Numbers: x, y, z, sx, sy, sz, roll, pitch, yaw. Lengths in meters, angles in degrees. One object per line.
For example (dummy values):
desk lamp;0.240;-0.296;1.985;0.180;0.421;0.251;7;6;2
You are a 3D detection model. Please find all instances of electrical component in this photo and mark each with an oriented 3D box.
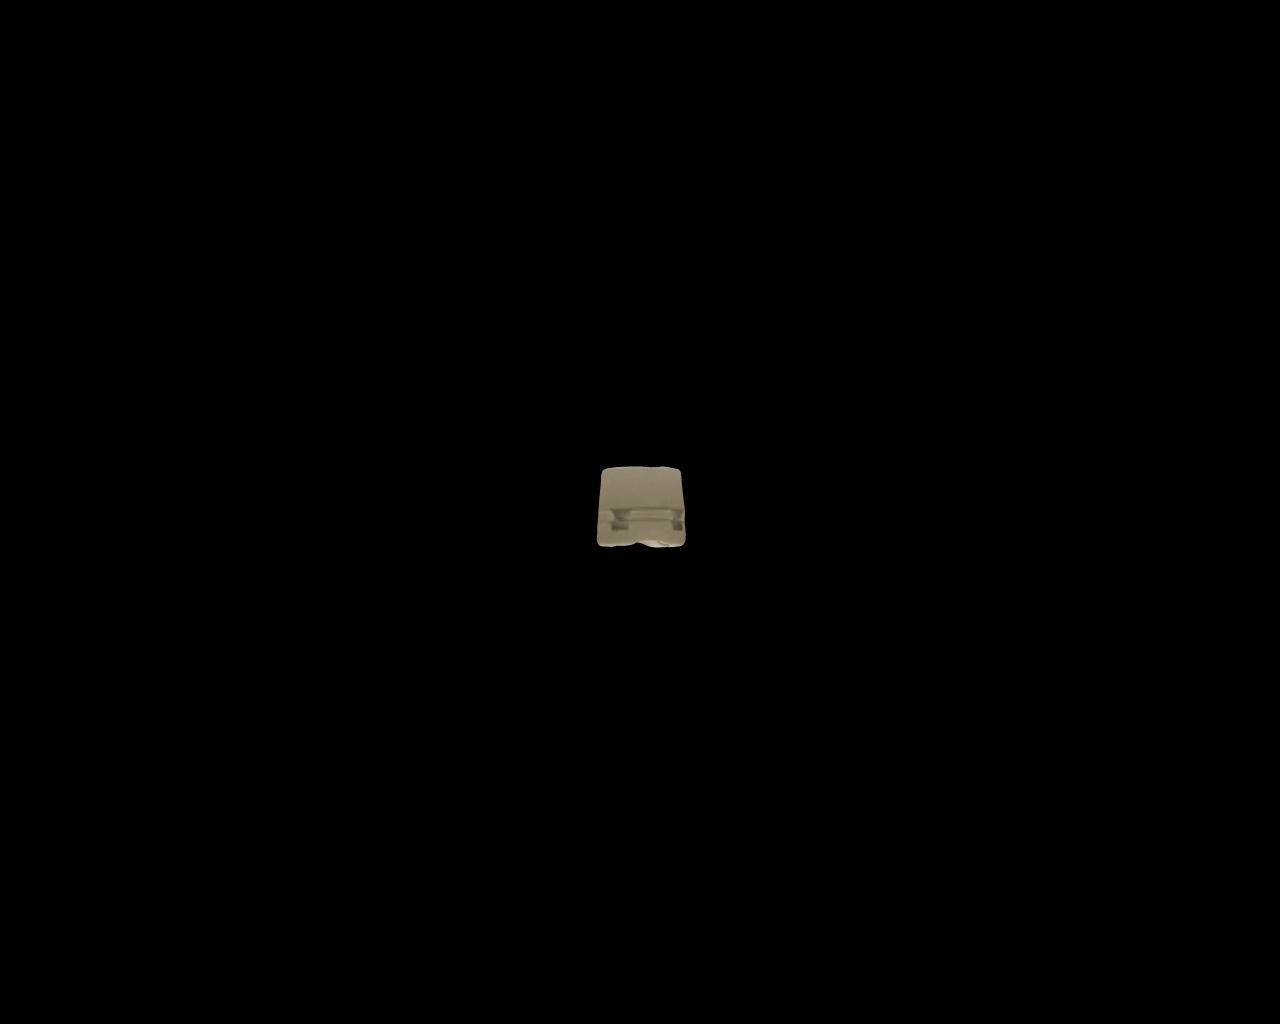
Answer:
electrical component;0.001;-0.003;0.650;0.055;0.047;0.055;0;-4;0
